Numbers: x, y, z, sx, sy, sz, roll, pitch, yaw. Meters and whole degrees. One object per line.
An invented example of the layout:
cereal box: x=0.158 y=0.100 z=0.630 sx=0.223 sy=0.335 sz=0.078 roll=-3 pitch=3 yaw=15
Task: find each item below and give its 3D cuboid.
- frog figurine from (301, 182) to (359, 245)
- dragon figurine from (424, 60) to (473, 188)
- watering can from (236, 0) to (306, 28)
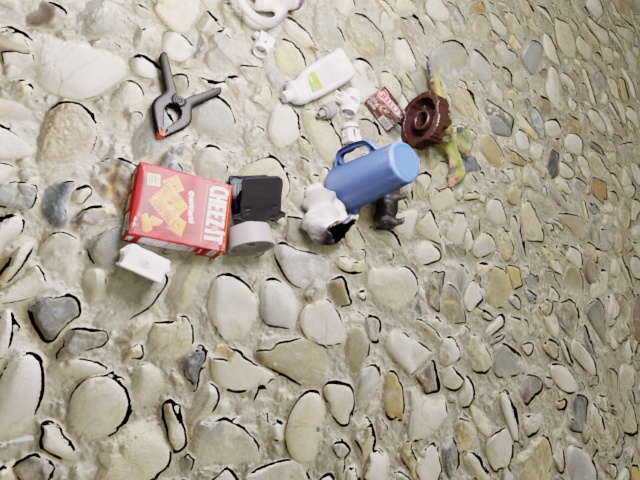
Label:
frog figurine: x=0.004 y=-0.067 z=1.325 sx=0.139 sy=0.119 sz=0.161 roll=-32 pitch=57 yaw=-27
dragon figurine: x=0.425 y=-0.374 z=1.695 sx=0.241 sy=0.121 sz=0.416 roll=22 pitch=64 yaw=-44
watering can: x=-0.166 y=-0.745 z=1.419 sx=0.226 sy=0.103 sz=0.349 roll=-18 pitch=86 yaw=-36
